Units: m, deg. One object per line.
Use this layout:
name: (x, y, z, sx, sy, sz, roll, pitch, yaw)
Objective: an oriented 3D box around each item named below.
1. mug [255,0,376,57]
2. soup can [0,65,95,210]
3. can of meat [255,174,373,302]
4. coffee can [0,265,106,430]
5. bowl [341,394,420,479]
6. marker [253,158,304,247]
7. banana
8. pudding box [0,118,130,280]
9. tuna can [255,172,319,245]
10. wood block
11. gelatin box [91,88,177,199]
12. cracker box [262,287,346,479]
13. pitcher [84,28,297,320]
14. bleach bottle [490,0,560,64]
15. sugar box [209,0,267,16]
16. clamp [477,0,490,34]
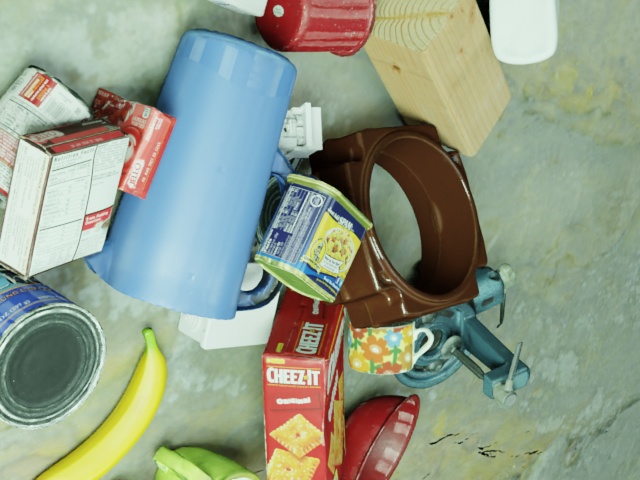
mug: (-0.010, -0.230, 1.004, 0.081, 0.093, 0.117, -10, 84, -38)
soup can: (-0.235, -0.079, 0.844, 0.102, 0.069, 0.068, -55, 137, -13)
can of meat: (-0.006, 0.001, 0.959, 0.102, 0.058, 0.084, 40, 71, -56)
coffee can: (-0.250, 0.074, 0.843, 0.102, 0.141, 0.103, -22, 123, -39)
bowl: (0.059, 0.247, 1.290, 0.162, 0.055, 0.162, -48, 154, -33)
marker: (-0.043, -0.049, 1.094, 0.020, 0.020, 0.121, 29, 86, -49)
banana: (-0.203, 0.179, 1.024, 0.069, 0.037, 0.197, 41, 75, -30)
pudding box: (-0.200, -0.034, 0.831, 0.089, 0.039, 0.114, -24, 137, -55)
tuna can: (-0.030, -0.025, 1.043, 0.033, 0.086, 0.086, 9, 101, -35)
wood block: (0.123, -0.186, 1.125, 0.090, 0.091, 0.206, -57, 149, -11)
gelatin box: (-0.167, -0.082, 0.896, 0.030, 0.089, 0.073, 23, 91, -47)
cracker box: (-0.012, 0.173, 1.129, 0.164, 0.072, 0.214, -73, 164, -64)
pitcher: (-0.096, -0.055, 0.955, 0.149, 0.145, 0.243, 12, 97, -71)
bleach bottle: (0.237, -0.253, 1.192, 0.250, 0.068, 0.102, -36, 122, -71)
sugar box: (-0.109, -0.261, 0.909, 0.175, 0.048, 0.093, 13, 95, -51)
clamp: (0.184, -0.298, 1.200, 0.120, 0.039, 0.171, -2, 107, -50)
